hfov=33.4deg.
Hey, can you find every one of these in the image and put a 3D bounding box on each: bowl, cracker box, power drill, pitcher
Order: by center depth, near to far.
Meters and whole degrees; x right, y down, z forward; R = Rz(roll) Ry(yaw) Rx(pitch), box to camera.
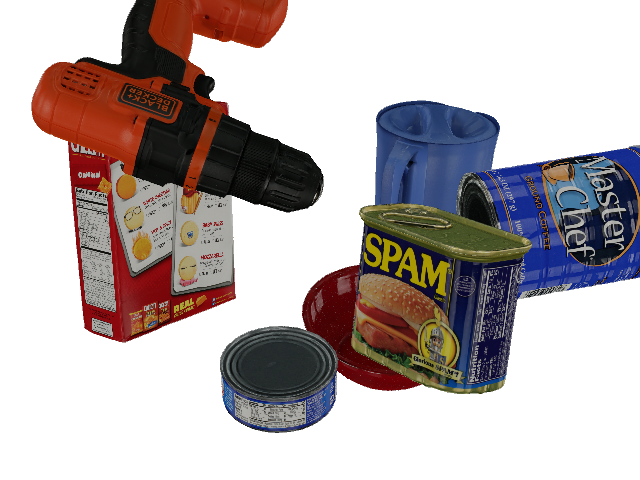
[{"bbox_3d":[-0.074,-0.109,0.701,0.184,0.187,0.057,20,-45,-8],"label":"power drill"},{"bbox_3d":[0.061,0.090,1.006,0.162,0.055,0.162,4,36,-3],"label":"bowl"},{"bbox_3d":[-0.166,-0.025,1.072,0.072,0.214,0.163,11,20,37],"label":"cracker box"},{"bbox_3d":[0.115,-0.023,1.192,0.149,0.243,0.145,-5,28,-15],"label":"pitcher"}]

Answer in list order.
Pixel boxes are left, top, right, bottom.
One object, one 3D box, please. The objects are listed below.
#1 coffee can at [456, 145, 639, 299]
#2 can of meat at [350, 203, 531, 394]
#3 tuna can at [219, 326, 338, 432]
[{"bbox_3d":[0.186,-0.012,0.816,0.140,0.103,0.103,-9,1,-8],"label":"coffee can"},{"bbox_3d":[0.064,0.031,0.604,0.057,0.084,0.102,-7,19,-38],"label":"can of meat"},{"bbox_3d":[-0.030,0.101,0.780,0.086,0.034,0.086,0,31,0],"label":"tuna can"}]
